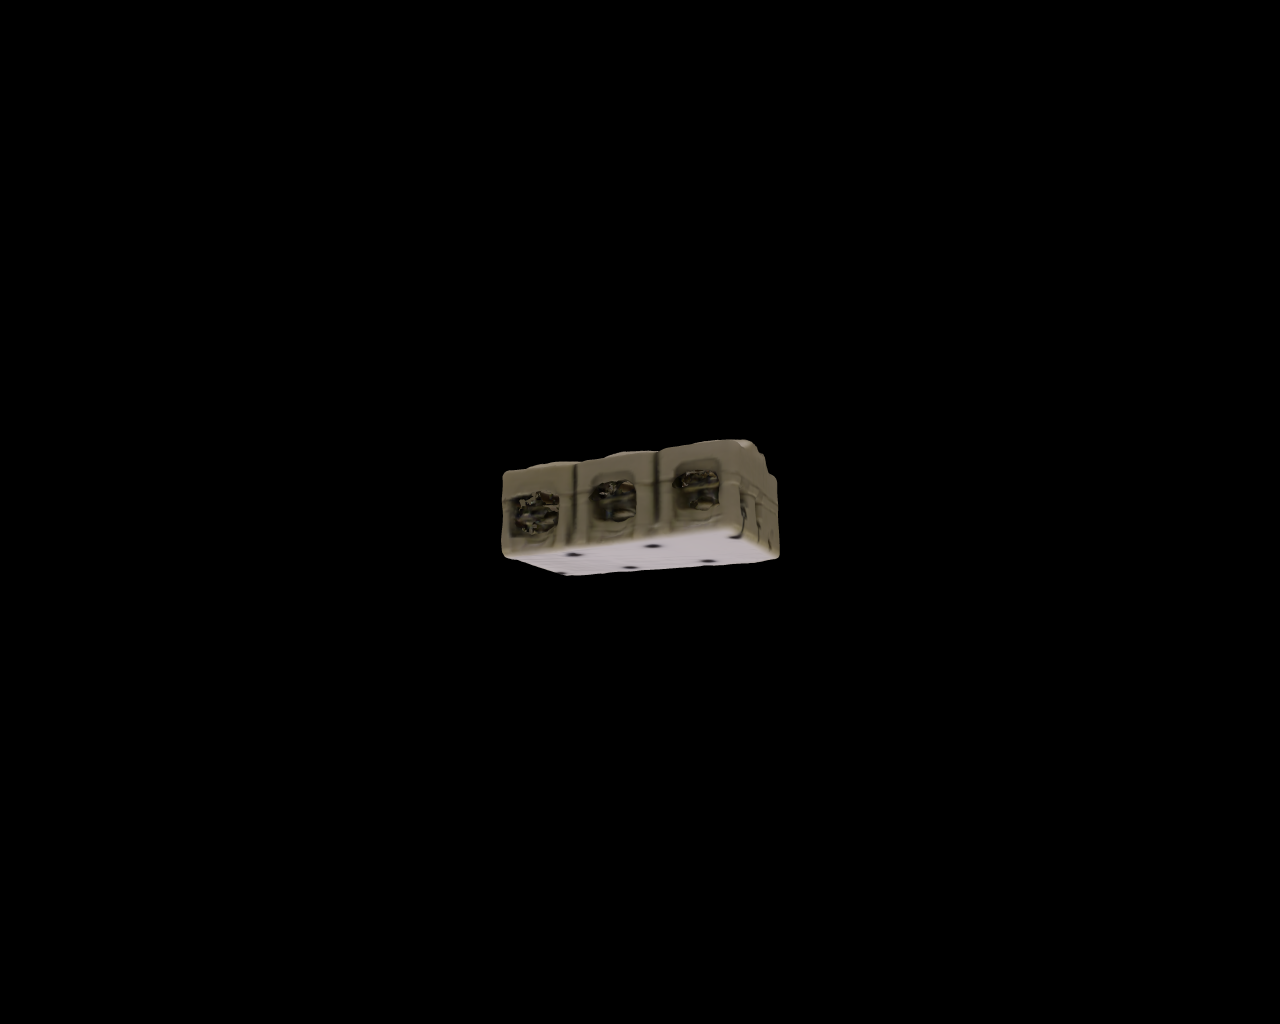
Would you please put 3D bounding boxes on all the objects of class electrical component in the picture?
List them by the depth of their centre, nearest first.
[{"bbox_3d":[0.001,-0.003,0.650,0.150,0.062,0.089,-6,-15,22],"label":"electrical component"}]
